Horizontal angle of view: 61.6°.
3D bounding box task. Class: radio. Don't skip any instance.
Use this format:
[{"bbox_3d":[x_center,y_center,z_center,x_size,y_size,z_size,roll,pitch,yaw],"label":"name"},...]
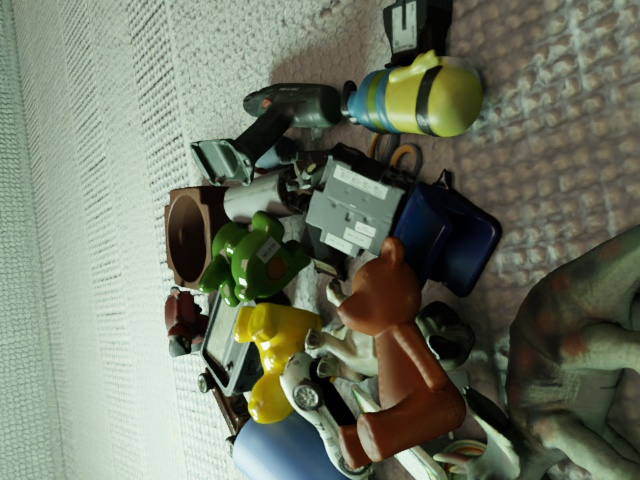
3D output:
[{"bbox_3d":[-0.140,0.165,0.978,0.131,0.073,0.229,47,128,38],"label":"radio"}]

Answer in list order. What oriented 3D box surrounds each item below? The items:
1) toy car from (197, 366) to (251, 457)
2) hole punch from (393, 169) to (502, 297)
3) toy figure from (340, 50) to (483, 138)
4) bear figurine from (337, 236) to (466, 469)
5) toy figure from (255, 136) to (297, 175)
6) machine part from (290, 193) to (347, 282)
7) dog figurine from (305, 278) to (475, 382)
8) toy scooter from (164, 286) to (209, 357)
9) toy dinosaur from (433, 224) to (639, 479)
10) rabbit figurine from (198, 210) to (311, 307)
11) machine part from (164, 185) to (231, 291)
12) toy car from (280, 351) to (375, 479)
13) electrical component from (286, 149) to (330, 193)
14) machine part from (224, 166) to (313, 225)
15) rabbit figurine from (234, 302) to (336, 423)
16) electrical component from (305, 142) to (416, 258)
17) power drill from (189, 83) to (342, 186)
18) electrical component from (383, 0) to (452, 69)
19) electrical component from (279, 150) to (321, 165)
[{"bbox_3d":[-0.159,0.312,1.008,0.202,0.089,0.053,57,134,32],"label":"toy car"},{"bbox_3d":[0.126,0.001,0.625,0.116,0.092,0.142,46,131,42],"label":"hole punch"},{"bbox_3d":[0.105,-0.161,0.630,0.180,0.082,0.089,2,97,43],"label":"toy figure"},{"bbox_3d":[0.062,0.106,0.537,0.120,0.132,0.196,119,133,-62],"label":"bear figurine"},{"bbox_3d":[-0.095,-0.138,0.905,0.155,0.058,0.064,-1,87,56],"label":"toy figure"},{"bbox_3d":[-0.002,-0.002,0.791,0.084,0.039,0.138,21,138,55],"label":"machine part"},{"bbox_3d":[0.099,0.139,0.682,0.191,0.172,0.121,10,70,24],"label":"dog figurine"},{"bbox_3d":[-0.267,0.161,1.080,0.184,0.075,0.135,57,-161,-80],"label":"toy scooter"},{"bbox_3d":[0.231,0.110,0.492,0.192,0.131,0.404,27,108,46],"label":"toy dinosaur"},{"bbox_3d":[-0.120,0.033,0.877,0.170,0.121,0.159,24,79,51],"label":"rabbit figurine"},{"bbox_3d":[-0.227,-0.005,1.059,0.201,0.087,0.201,2,94,50],"label":"machine part"},{"bbox_3d":[0.015,0.244,0.746,0.056,0.073,0.201,-28,101,21],"label":"toy car"},{"bbox_3d":[0.009,-0.094,0.751,0.078,0.102,0.045,107,148,-49],"label":"electrical component"},{"bbox_3d":[-0.086,-0.069,0.885,0.243,0.079,0.079,-9,87,51],"label":"machine part"},{"bbox_3d":[-0.059,0.190,0.818,0.122,0.162,0.173,-18,58,49],"label":"rabbit figurine"},{"bbox_3d":[0.048,-0.043,0.695,0.115,0.058,0.134,29,127,13],"label":"electrical component"},{"bbox_3d":[-0.091,-0.165,0.800,0.232,0.207,0.085,8,129,42],"label":"power drill"},{"bbox_3d":[0.114,-0.265,0.639,0.075,0.048,0.119,0,93,51],"label":"electrical component"},{"bbox_3d":[-0.014,-0.122,0.800,0.063,0.094,0.021,-103,10,-82],"label":"electrical component"}]
